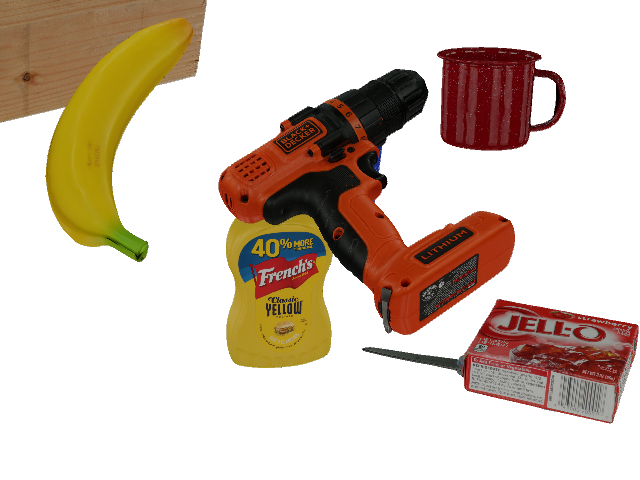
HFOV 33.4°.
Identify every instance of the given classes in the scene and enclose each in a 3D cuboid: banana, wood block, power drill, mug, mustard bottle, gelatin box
[{"bbox_3d":[-0.123,-0.065,0.639,0.069,0.197,0.037,9,-38,-6],"label":"banana"},{"bbox_3d":[-0.202,-0.166,0.837,0.205,0.091,0.090,-20,51,-34],"label":"wood block"},{"bbox_3d":[0.047,-0.034,0.758,0.184,0.057,0.188,-35,54,-18],"label":"power drill"},{"bbox_3d":[0.163,-0.129,0.970,0.117,0.081,0.093,4,18,13],"label":"mug"},{"bbox_3d":[-0.037,0.020,0.962,0.096,0.192,0.058,-3,24,-11],"label":"mustard bottle"},{"bbox_3d":[0.137,0.068,0.632,0.089,0.030,0.073,11,27,22],"label":"gelatin box"}]

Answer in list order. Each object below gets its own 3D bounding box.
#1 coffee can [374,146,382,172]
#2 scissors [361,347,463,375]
[{"bbox_3d":[0.020,-0.071,1.324,0.103,0.140,0.103,5,28,-3],"label":"coffee can"},{"bbox_3d":[0.147,0.107,0.972,0.202,0.016,0.096,17,30,16],"label":"scissors"}]
